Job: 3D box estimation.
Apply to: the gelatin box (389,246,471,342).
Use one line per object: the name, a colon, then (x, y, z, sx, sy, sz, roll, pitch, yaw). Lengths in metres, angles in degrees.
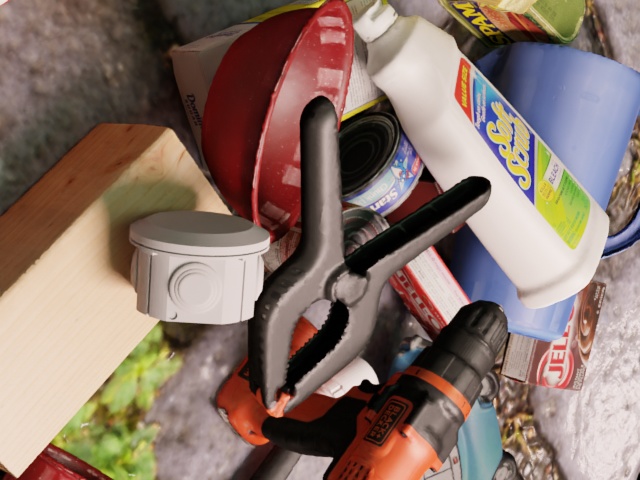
gelatin box: (0.090, 0.045, 0.862, 0.030, 0.073, 0.089, -36, 91, -12)

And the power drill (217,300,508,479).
power drill: (0.026, 0.104, 0.762, 0.184, 0.188, 0.057, -51, 124, -21)

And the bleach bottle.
bleach bottle: (0.111, -0.071, 0.790, 0.250, 0.068, 0.102, 47, 44, -14)

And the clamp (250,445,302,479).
clamp: (-0.058, 0.213, 0.800, 0.171, 0.039, 0.120, -9, 83, -32)

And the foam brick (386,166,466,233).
foam brick: (0.089, -0.044, 0.866, 0.052, 0.078, 0.051, -40, 122, -30)

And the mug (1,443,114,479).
mug: (-0.180, 0.173, 0.668, 0.117, 0.093, 0.081, 33, 79, -12)

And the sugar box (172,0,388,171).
sugar box: (-0.019, -0.123, 0.782, 0.175, 0.048, 0.093, -28, 114, -31)

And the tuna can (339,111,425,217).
tuna can: (0.035, -0.056, 0.812, 0.033, 0.086, 0.086, 43, 69, -35)

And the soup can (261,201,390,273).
soup can: (-0.005, 0.001, 0.772, 0.068, 0.102, 0.068, -10, 106, -35)

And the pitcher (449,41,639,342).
pitcher: (0.198, -0.038, 0.923, 0.144, 0.149, 0.243, 15, 90, -42)

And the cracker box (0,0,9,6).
cracker box: (-0.214, -0.207, 0.583, 0.213, 0.072, 0.164, -43, 123, -29)

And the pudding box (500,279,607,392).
pudding box: (0.226, 0.087, 1.032, 0.089, 0.039, 0.113, 13, 89, -42)

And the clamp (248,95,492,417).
clamp: (0.006, 0.016, 0.689, 0.164, 0.036, 0.210, 30, 96, -39)

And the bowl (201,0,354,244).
bowl: (-0.032, -0.082, 0.685, 0.162, 0.055, 0.162, 19, 90, -76)

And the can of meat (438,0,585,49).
can of meat: (0.163, -0.205, 0.900, 0.102, 0.084, 0.057, 31, 77, -40)

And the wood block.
wood block: (-0.159, 0.029, 0.655, 0.206, 0.090, 0.090, -50, 125, -24)
